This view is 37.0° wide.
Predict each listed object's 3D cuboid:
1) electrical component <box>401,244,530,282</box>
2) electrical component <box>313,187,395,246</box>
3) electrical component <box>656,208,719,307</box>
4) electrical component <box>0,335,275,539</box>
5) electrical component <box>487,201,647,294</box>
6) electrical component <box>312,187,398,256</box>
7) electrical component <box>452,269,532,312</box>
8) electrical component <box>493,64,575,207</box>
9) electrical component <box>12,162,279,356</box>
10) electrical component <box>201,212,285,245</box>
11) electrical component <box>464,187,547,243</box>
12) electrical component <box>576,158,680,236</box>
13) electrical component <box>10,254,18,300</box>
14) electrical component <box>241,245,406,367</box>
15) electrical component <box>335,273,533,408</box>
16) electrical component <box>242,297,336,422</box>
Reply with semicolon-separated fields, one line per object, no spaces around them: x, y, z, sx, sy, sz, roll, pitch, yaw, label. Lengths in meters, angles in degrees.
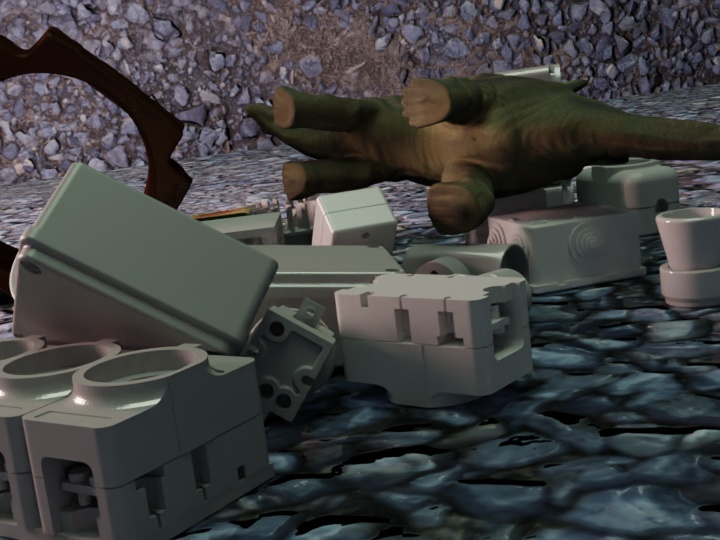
0.061;0.008;0.716;0.077;0.043;0.079;1;14;36;electrical component
-0.008;-0.057;1.019;0.066;0.076;0.047;-10;11;-14;electrical component
0.209;-0.008;0.671;0.045;0.055;0.045;-7;10;1;electrical component
-0.126;0.068;0.466;0.150;0.061;0.089;0;13;34;electrical component
0.149;-0.019;0.788;0.100;0.048;0.100;-9;10;-14;electrical component
0.000;0.000;0.744;0.047;0.083;0.075;-10;49;-17;electrical component
0.076;0.020;0.652;0.044;0.044;0.065;0;8;35;electrical component
0.155;-0.104;0.961;0.062;0.150;0.089;-6;10;12;electrical component
-0.108;0.014;0.524;0.109;0.056;0.108;27;-30;-6;electrical component
-0.134;-0.001;0.840;0.150;0.061;0.089;-7;10;0;electrical component
0.118;-0.040;0.887;0.062;0.061;0.096;-7;11;1;electrical component
0.237;-0.066;0.955;0.054;0.059;0.095;-11;11;-22;electrical component
-0.179;0.003;0.709;0.099;0.064;0.099;-17;48;20;electrical component
-0.030;0.020;0.648;0.109;0.056;0.108;0;10;-6;electrical component
0.038;0.035;0.550;0.089;0.055;0.050;2;13;38;electrical component
-0.038;0.045;0.554;0.048;0.066;0.055;29;5;2;electrical component
